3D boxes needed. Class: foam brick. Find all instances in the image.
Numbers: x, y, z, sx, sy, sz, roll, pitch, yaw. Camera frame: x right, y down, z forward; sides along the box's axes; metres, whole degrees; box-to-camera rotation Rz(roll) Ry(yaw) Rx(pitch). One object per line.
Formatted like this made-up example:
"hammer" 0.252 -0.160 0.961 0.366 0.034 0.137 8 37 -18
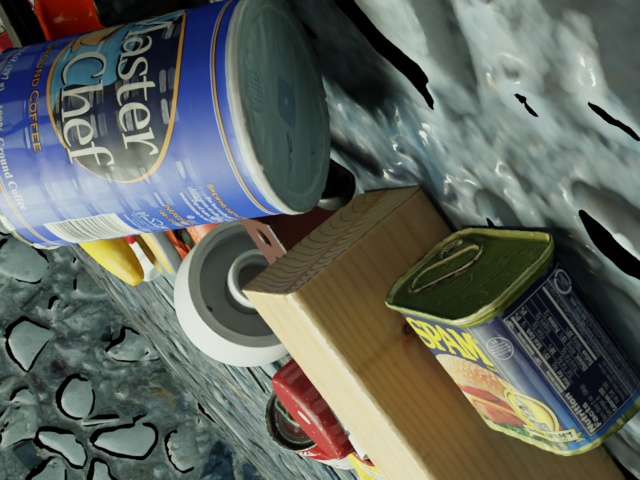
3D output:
"foam brick" -0.004 0.001 0.659 0.078 0.051 0.053 56 165 -21

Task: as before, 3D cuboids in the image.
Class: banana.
"banana" -0.228 -0.022 1.028 0.069 0.037 0.198 43 177 -43

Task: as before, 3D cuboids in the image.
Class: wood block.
"wood block" 0.063 0.081 0.573 0.206 0.090 0.090 54 164 -11

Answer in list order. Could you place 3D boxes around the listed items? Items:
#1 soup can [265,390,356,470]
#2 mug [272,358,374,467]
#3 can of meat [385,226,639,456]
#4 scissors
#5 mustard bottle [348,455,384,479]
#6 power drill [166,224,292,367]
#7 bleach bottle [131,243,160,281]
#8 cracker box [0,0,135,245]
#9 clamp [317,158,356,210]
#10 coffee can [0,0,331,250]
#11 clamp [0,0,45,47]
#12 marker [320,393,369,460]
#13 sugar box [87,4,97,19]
"soup can" 0.005 0.162 0.942 0.069 0.068 0.102 41 -178 35
"mug" 0.025 0.119 0.800 0.117 0.081 0.093 52 166 -6
"can of meat" 0.087 0.044 0.481 0.084 0.057 0.102 52 167 -14
"scissors" -0.117 0.051 0.967 0.201 0.016 0.096 59 163 -14
"mustard bottle" 0.076 0.208 0.911 0.096 0.058 0.191 20 150 35
"power drill" -0.082 0.031 0.964 0.184 0.057 0.188 60 161 -18
"bleach bottle" -0.244 -0.073 1.190 0.251 0.068 0.103 52 165 3
"cracker box" -0.227 -0.114 1.012 0.214 0.072 0.164 48 165 12
"clamp" -0.043 -0.077 0.617 0.172 0.039 0.120 13 129 65
"coffee can" -0.078 -0.054 0.509 0.140 0.102 0.102 -8 134 21
"clamp" -0.221 -0.134 0.872 0.165 0.036 0.210 34 137 37
"marker" 0.001 0.077 0.644 0.121 0.020 0.020 56 169 25
"sugar box" -0.130 -0.117 0.762 0.093 0.048 0.176 36 160 47
